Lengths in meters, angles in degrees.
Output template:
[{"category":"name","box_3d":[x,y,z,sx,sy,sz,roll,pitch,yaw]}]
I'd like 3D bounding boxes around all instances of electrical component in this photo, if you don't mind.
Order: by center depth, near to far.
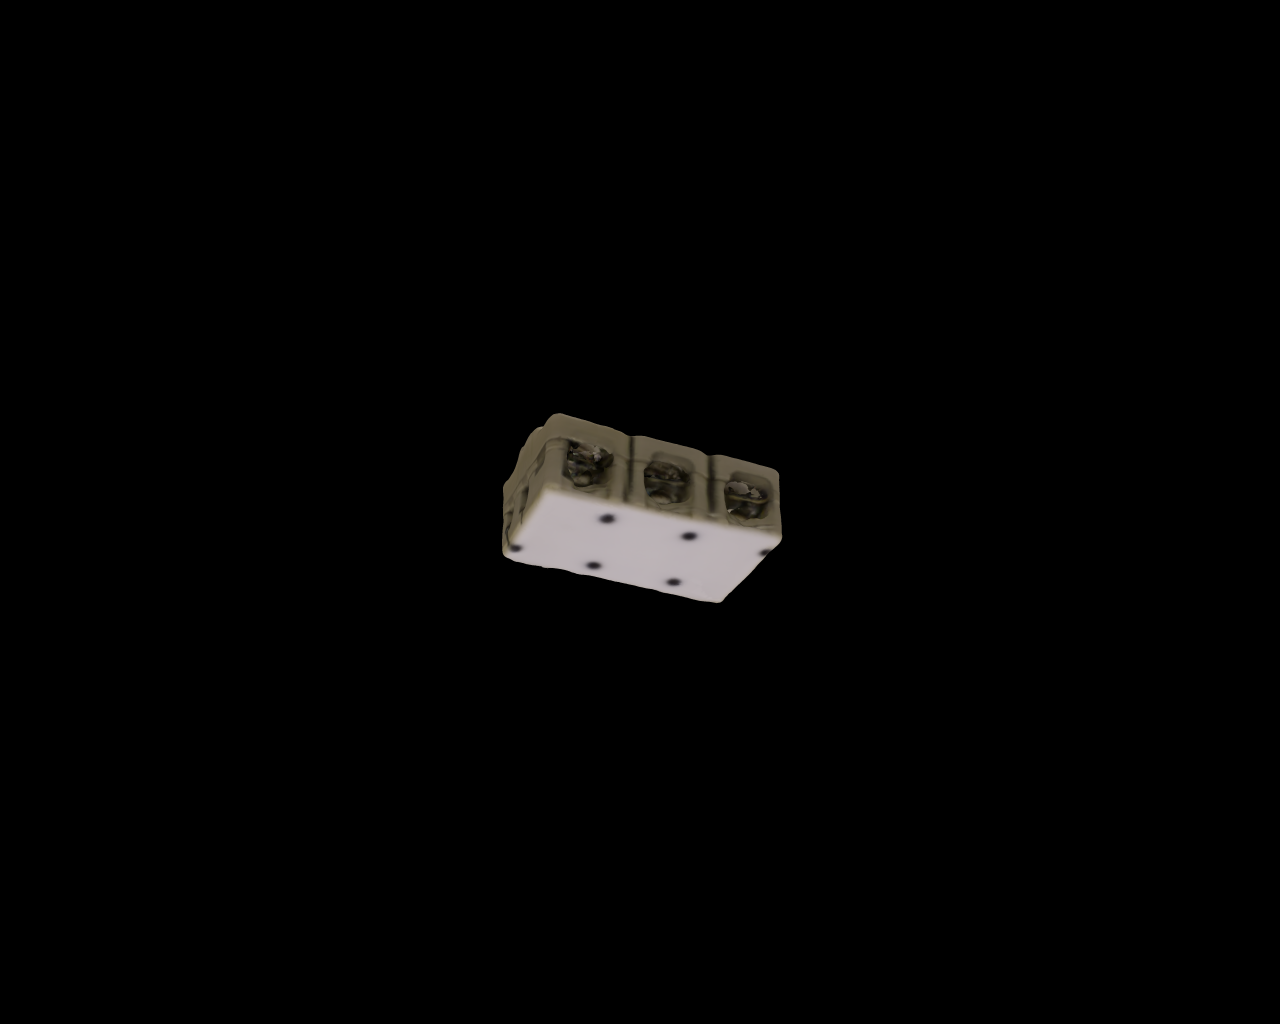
[{"category":"electrical component","box_3d":[0.001,-0.003,0.650,0.150,0.062,0.089,14,-36,-20]}]
